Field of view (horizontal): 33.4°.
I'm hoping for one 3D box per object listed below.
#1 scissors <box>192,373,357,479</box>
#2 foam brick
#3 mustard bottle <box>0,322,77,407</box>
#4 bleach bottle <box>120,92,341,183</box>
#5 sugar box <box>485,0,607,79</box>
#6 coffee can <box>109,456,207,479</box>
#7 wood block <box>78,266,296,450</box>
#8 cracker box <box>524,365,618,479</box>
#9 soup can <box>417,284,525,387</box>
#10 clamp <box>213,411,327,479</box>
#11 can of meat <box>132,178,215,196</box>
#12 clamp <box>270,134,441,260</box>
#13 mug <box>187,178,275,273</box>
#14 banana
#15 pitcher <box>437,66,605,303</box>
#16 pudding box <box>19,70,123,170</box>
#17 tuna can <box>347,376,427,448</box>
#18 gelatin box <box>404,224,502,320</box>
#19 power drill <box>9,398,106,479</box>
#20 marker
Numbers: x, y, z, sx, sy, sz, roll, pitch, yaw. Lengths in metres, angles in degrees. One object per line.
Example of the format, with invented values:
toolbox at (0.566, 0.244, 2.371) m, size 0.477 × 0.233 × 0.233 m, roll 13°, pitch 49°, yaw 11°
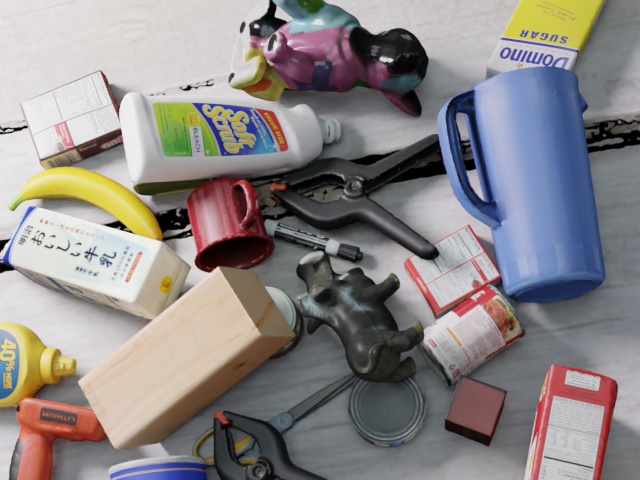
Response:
scissors at (-0.040, 0.220, 1.169) m, size 0.201 × 0.016 × 0.096 m, roll -18°, pitch 72°, yaw 0°
foam brick at (0.164, 0.181, 1.127) m, size 0.053 × 0.078 × 0.051 m, roll 19°, pitch 75°, yaw 13°
mustard bottle at (-0.370, 0.141, 1.208) m, size 0.191 × 0.058 × 0.096 m, roll 1°, pitch 85°, yaw 6°
bleach bottle at (-0.097, -0.125, 1.231) m, size 0.250 × 0.068 × 0.102 m, roll -7°, pitch 78°, yaw -23°
sugar box at (0.276, -0.255, 1.281) m, size 0.093 × 0.048 × 0.176 m, roll 24°, pitch 74°, yaw 13°
coffee can at (-0.164, 0.303, 1.107) m, size 0.103 × 0.103 × 0.140 m, roll -8°, pitch 70°, yaw 3°
wood block at (-0.141, 0.127, 1.137) m, size 0.206 × 0.090 × 0.090 m, roll -38°, pitch 72°, yaw 15°
cracker box at (0.237, 0.247, 1.050) m, size 0.072 × 0.164 × 0.213 m, roll 10°, pitch 72°, yaw 12°
soup can at (0.162, 0.104, 1.159) m, size 0.102 × 0.068 × 0.068 m, roll -34°, pitch 71°, yaw -5°
clamp at (-0.049, 0.246, 1.131) m, size 0.120 × 0.039 × 0.171 m, roll -28°, pitch 72°, yaw -5°
can of meat at (-0.178, -0.103, 1.273) m, size 0.102 × 0.057 × 0.084 m, roll -9°, pitch 72°, yaw 3°
clamp at (0.047, -0.045, 1.230) m, size 0.210 × 0.036 × 0.164 m, roll -4°, pitch 58°, yaw 8°
mug at (-0.101, -0.024, 1.210) m, size 0.093 × 0.117 × 0.081 m, roll -1°, pitch 62°, yaw -28°
banana at (-0.274, -0.047, 1.278) m, size 0.198 × 0.037 × 0.069 m, roll 13°, pitch 92°, yaw 12°
pitcher at (0.229, -0.059, 1.175) m, size 0.149 × 0.144 × 0.243 m, roll -14°, pitch 72°, yaw 22°
pudding box at (-0.301, -0.146, 1.311) m, size 0.113 × 0.039 × 0.090 m, roll -22°, pitch 69°, yaw -4°
tuna can at (0.073, 0.181, 1.159) m, size 0.086 × 0.034 × 0.086 m, roll -2°, pitch 71°, yaw 5°
gelatin box at (0.150, 0.036, 1.203) m, size 0.089 × 0.030 × 0.073 m, roll -29°, pitch 69°, yaw -4°
power drill at (-0.282, 0.274, 1.154) m, size 0.184 × 0.057 × 0.187 m, roll 10°, pitch 72°, yaw 7°
marker at (-0.008, 0.002, 1.238) m, size 0.121 × 0.020 × 0.020 m, roll 17°, pitch 74°, yaw 12°
